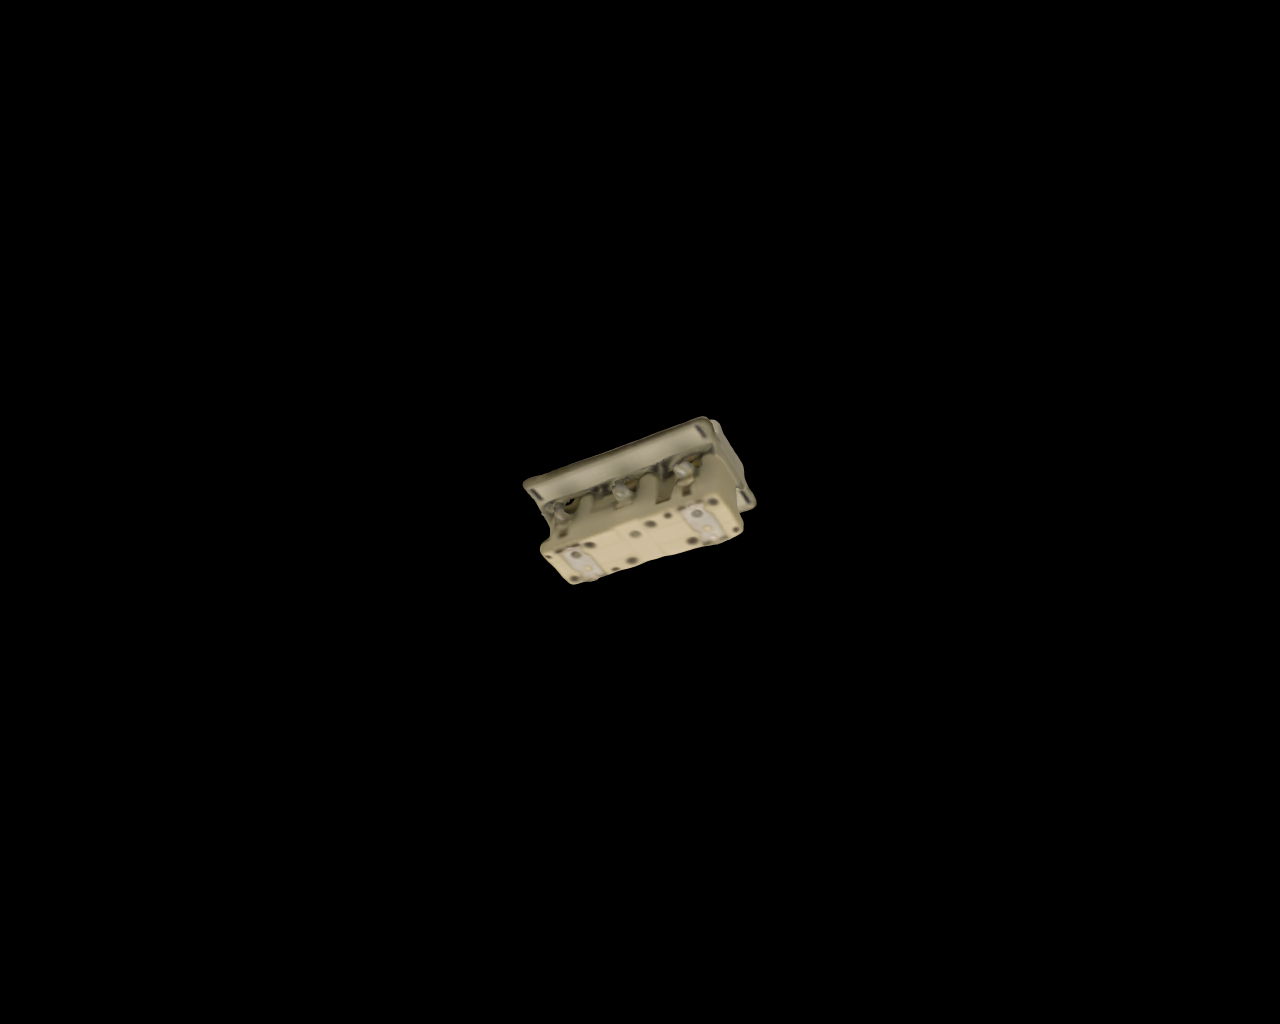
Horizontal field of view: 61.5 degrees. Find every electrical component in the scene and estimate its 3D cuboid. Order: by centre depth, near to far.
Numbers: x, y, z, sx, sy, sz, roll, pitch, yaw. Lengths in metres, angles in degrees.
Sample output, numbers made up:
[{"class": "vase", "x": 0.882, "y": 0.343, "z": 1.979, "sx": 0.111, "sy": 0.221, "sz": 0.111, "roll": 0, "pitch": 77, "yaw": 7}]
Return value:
[{"class": "electrical component", "x": 0.001, "y": -0.003, "z": 0.650, "sx": 0.121, "sy": 0.063, "sz": 0.078, "roll": -18, "pitch": -44, "yaw": 19}]
